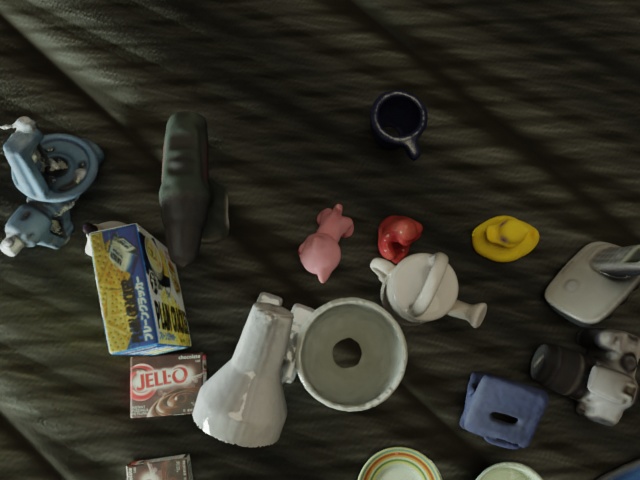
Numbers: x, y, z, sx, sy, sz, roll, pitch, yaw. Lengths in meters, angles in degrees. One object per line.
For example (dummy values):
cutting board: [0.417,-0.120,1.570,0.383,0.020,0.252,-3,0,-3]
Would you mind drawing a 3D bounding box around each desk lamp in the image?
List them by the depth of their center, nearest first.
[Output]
desk lamp: [-0.084,0.169,0.800,0.118,0.213,0.203,18,79,2]

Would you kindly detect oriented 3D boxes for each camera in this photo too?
camera: [0.405,0.194,0.871,0.137,0.101,0.143,21,79,2]

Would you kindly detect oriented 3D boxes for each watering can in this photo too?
watering can: [0.158,0.071,0.839,0.173,0.194,0.101,7,78,-1]

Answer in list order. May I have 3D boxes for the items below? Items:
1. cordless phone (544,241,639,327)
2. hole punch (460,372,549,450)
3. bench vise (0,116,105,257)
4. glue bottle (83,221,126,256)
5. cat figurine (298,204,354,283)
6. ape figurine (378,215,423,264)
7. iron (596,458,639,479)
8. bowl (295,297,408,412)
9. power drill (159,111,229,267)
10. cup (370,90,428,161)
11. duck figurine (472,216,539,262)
cordless phone: [0.435,0.059,0.856,0.094,0.185,0.148,42,80,6]
hole punch: [0.276,0.258,0.858,0.108,0.091,0.101,16,78,1]
bench vise: [-0.400,-0.077,0.833,0.121,0.220,0.207,7,78,0]
glue bottle: [-0.315,0.002,0.845,0.037,0.173,0.078,21,79,3]
cat figurine: [0.008,0.003,0.885,0.067,0.118,0.128,23,79,3]
ape figurine: [0.129,-0.009,0.906,0.078,0.092,0.076,-21,80,-6]
iron: [0.456,0.404,0.810,0.258,0.141,0.118,-22,80,-6]
bowl: [0.046,0.173,0.875,0.167,0.075,0.167,0,79,-2]
power drill: [-0.184,-0.060,0.844,0.075,0.208,0.230,-5,79,-3]
cup: [0.129,-0.174,0.937,0.092,0.095,0.118,-23,80,-6]
duck figurine: [0.304,-0.008,0.915,0.104,0.086,0.077,-1,79,-2]
